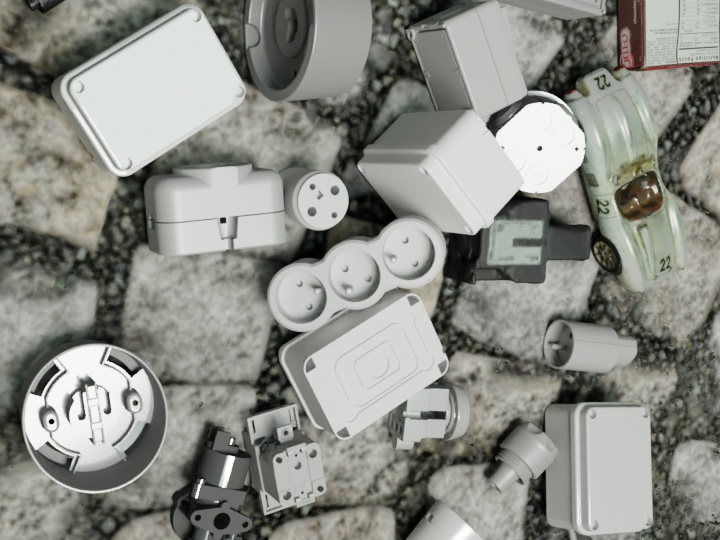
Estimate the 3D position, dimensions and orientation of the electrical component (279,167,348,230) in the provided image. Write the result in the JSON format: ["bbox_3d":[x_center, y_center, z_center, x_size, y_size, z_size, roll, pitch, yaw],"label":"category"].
[{"bbox_3d":[-0.039,-0.054,0.809,0.045,0.055,0.045,-4,99,-26],"label":"electrical component"}]

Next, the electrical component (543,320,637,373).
[{"bbox_3d":[0.209,0.069,0.956,0.081,0.043,0.043,8,94,-27],"label":"electrical component"}]

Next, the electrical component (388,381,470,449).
[{"bbox_3d":[0.057,0.116,0.888,0.055,0.048,0.066,5,95,-19],"label":"electrical component"}]

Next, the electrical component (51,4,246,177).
[{"bbox_3d":[-0.145,-0.124,0.745,0.113,0.057,0.078,-36,111,-17],"label":"electrical component"}]

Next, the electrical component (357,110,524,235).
[{"bbox_3d":[0.059,-0.074,0.822,0.057,0.113,0.078,-47,114,-16],"label":"electrical component"}]

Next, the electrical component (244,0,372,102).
[{"bbox_3d":[-0.032,-0.174,0.768,0.060,0.108,0.108,-4,99,-32],"label":"electrical component"}]

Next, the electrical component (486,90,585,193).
[{"bbox_3d":[0.142,-0.105,0.882,0.080,0.051,0.080,-1,108,-2],"label":"electrical component"}]

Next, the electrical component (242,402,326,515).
[{"bbox_3d":[-0.057,0.148,0.825,0.042,0.064,0.081,-15,104,-23],"label":"electrical component"}]

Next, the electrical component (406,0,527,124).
[{"bbox_3d":[0.090,-0.160,0.853,0.061,0.062,0.096,-28,109,-20],"label":"electrical component"}]

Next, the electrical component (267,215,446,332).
[{"bbox_3d":[0.000,0.000,0.826,0.138,0.074,0.052,-22,93,9],"label":"electrical component"}]

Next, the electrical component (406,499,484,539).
[{"bbox_3d":[0.071,0.229,0.906,0.047,0.055,0.055,-47,114,-9],"label":"electrical component"}]

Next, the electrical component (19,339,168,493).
[{"bbox_3d":[-0.188,0.099,0.752,0.099,0.064,0.099,-4,99,-26],"label":"electrical component"}]

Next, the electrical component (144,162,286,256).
[{"bbox_3d":[-0.105,-0.046,0.778,0.095,0.054,0.059,-8,101,-25],"label":"electrical component"}]

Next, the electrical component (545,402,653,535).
[{"bbox_3d":[0.212,0.174,0.952,0.078,0.057,0.113,3,83,-26],"label":"electrical component"}]

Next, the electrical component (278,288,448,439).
[{"bbox_3d":[0.002,0.070,0.846,0.113,0.057,0.078,-32,109,-19],"label":"electrical component"}]

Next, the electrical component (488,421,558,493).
[{"bbox_3d":[0.138,0.166,0.936,0.062,0.043,0.043,-44,113,-13],"label":"electrical component"}]

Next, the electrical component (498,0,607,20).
[{"bbox_3d":[0.160,-0.242,0.876,0.096,0.061,0.061,7,94,-27],"label":"electrical component"}]
